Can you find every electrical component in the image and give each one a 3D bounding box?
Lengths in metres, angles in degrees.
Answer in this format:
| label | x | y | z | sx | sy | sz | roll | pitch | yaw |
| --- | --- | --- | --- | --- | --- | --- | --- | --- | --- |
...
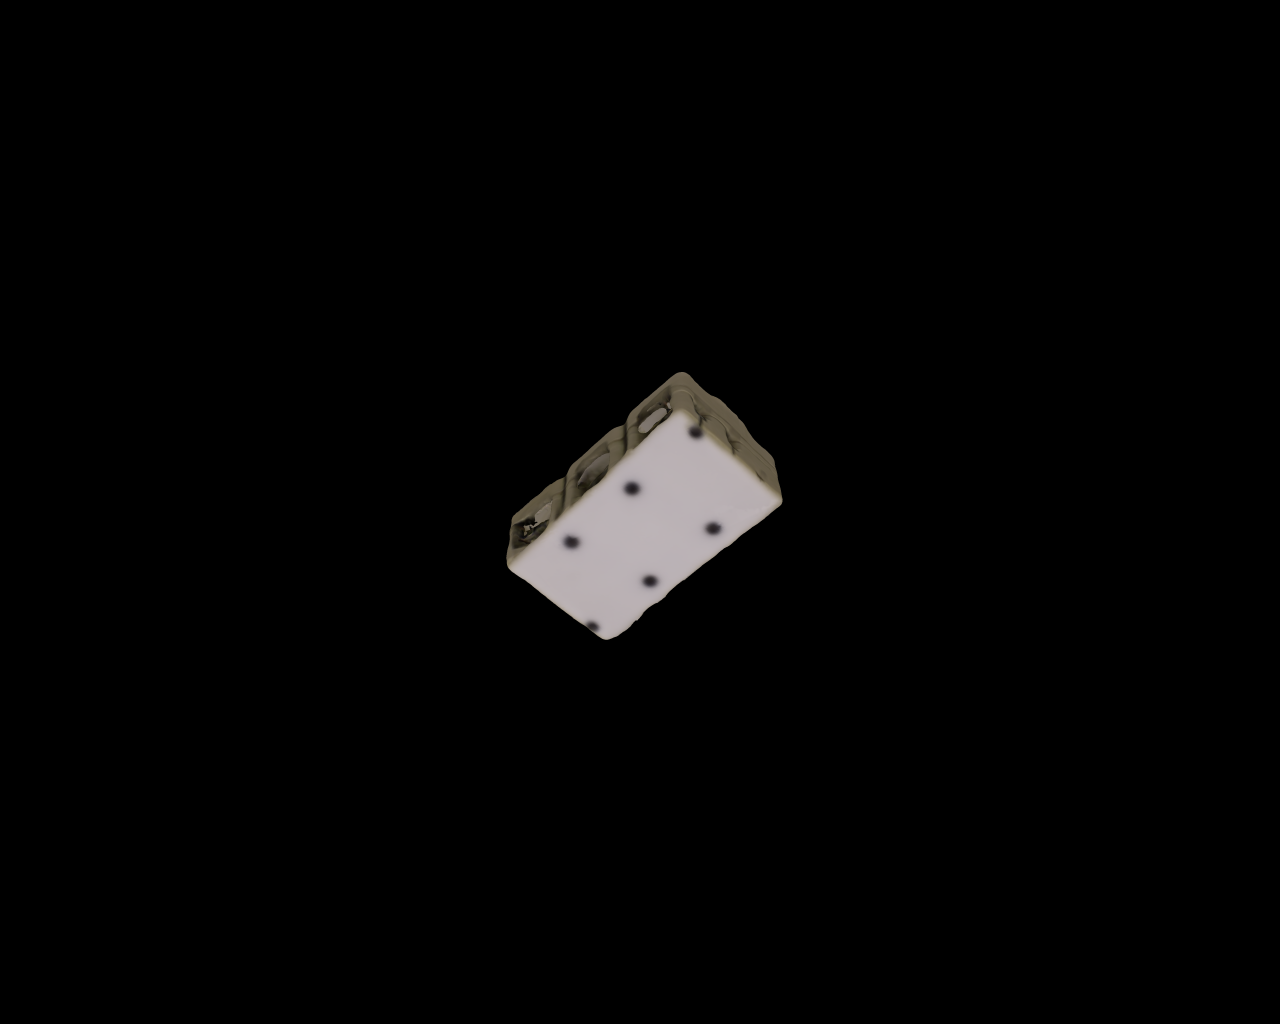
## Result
| label | x | y | z | sx | sy | sz | roll | pitch | yaw |
| --- | --- | --- | --- | --- | --- | --- | --- | --- | --- |
| electrical component | 0.001 | -0.003 | 0.650 | 0.150 | 0.089 | 0.062 | -39 | 24 | 22 |
